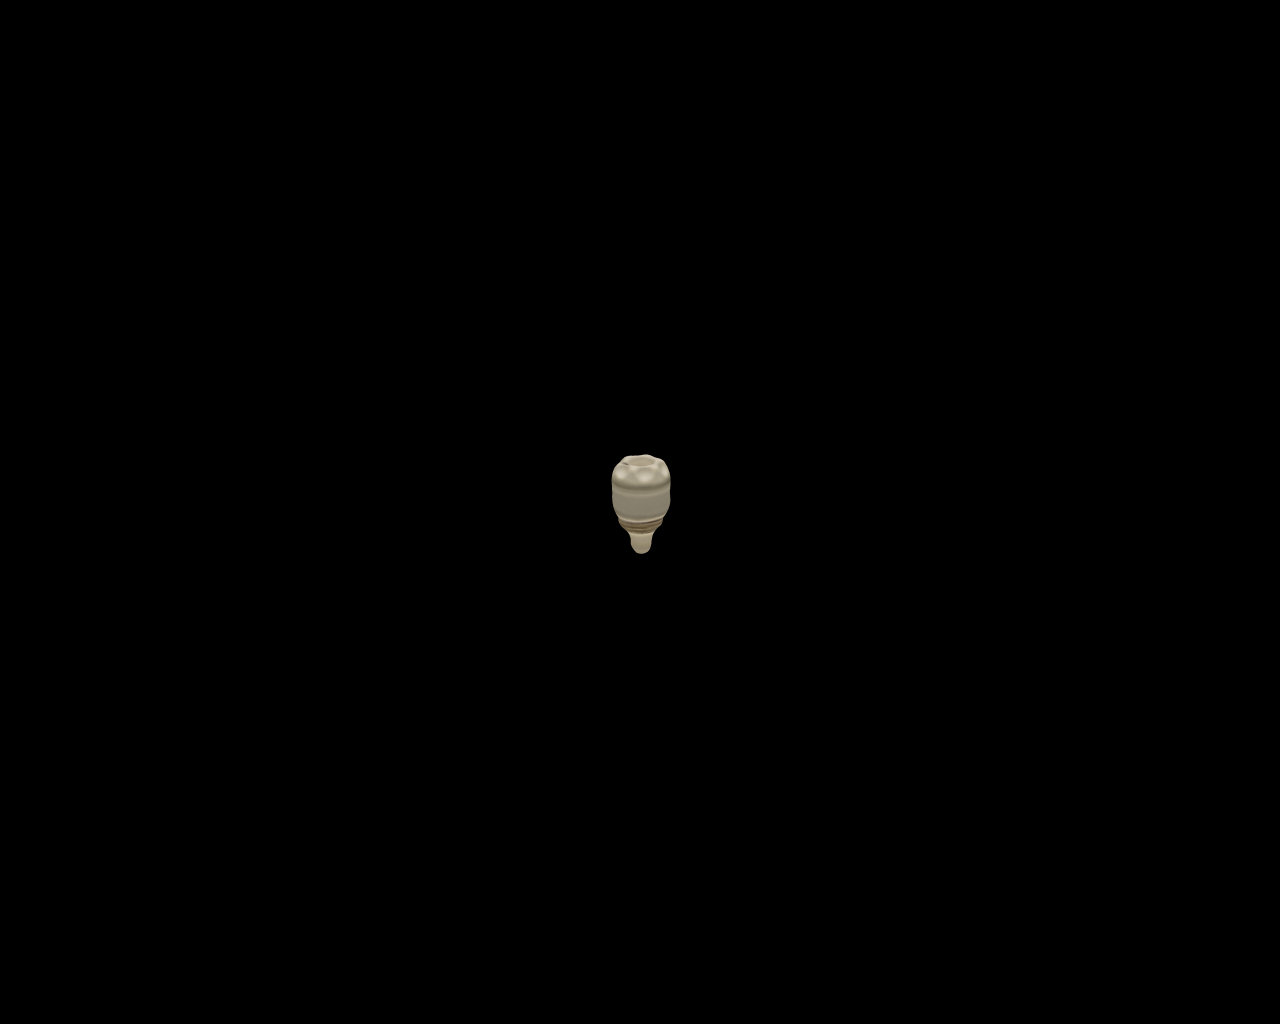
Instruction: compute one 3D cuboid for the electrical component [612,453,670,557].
[{"bbox_3d":[0.001,-0.003,0.650,0.035,0.061,0.035,0,23,0],"label":"electrical component"}]
